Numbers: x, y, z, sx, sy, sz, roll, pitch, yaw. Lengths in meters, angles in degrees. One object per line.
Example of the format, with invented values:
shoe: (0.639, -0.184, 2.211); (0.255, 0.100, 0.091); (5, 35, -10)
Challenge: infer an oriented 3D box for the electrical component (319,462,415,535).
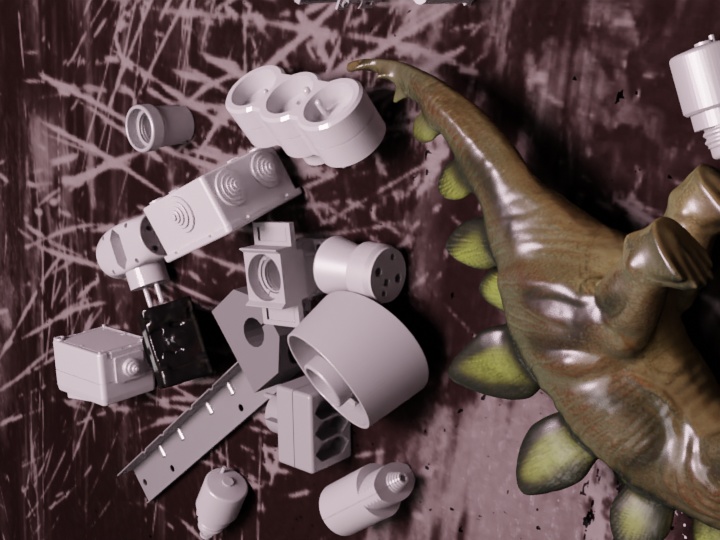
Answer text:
electrical component: (0.009, 0.173, 0.833); (0.081, 0.043, 0.043); (-37, 75, 42)

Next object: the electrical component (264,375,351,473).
electrical component: (-0.051, 0.118, 0.871); (0.077, 0.047, 0.065); (11, 108, 40)

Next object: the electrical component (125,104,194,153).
electrical component: (-0.171, -0.123, 0.921); (0.040, 0.046, 0.040); (13, 110, 41)

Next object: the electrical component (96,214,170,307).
electrical component: (-0.197, -0.005, 0.979); (0.077, 0.043, 0.079); (-21, 86, 44)

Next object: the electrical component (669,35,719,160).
electrical component: (0.197, -0.090, 0.587); (0.040, 0.040, 0.078); (-15, 91, 44)

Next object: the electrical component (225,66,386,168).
electrical component: (-0.034, -0.102, 0.794); (0.138, 0.052, 0.073); (20, 154, 45)

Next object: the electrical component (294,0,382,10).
electrical component: (-0.010, -0.218, 0.748); (0.064, 0.042, 0.081); (38, 125, 25)

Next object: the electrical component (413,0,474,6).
electrical component: (0.063, -0.248, 0.657); (0.089, 0.062, 0.150); (53, 131, 19)

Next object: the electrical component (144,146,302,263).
electrical component: (-0.110, -0.054, 0.847); (0.100, 0.100, 0.048); (-21, 99, 44)

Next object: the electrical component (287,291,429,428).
electrical component: (-0.004, 0.066, 0.793); (0.099, 0.064, 0.099); (44, 161, 19)

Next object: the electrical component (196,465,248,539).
electrical component: (-0.130, 0.215, 0.977); (0.040, 0.040, 0.078); (43, 127, 27)

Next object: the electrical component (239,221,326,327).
electrical component: (-0.054, 0.001, 0.832); (0.042, 0.064, 0.081); (4, 104, 42)

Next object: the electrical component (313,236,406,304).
electrical component: (0.000, 0.000, 0.794); (0.055, 0.045, 0.045); (11, 108, 40)

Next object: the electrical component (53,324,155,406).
electrical component: (-0.242, 0.095, 1.036); (0.096, 0.062, 0.061); (10, 108, 42)
